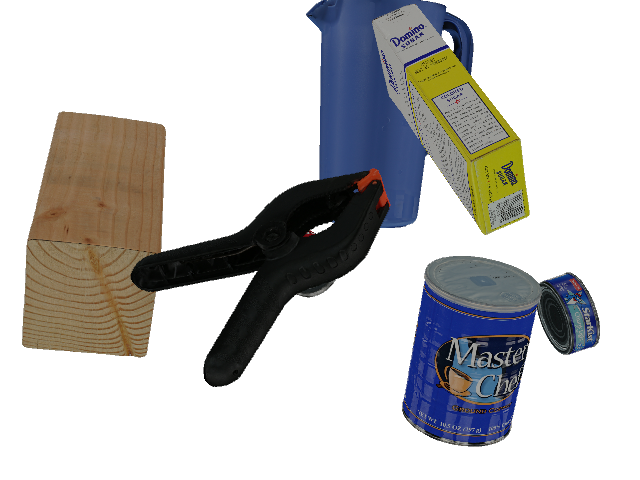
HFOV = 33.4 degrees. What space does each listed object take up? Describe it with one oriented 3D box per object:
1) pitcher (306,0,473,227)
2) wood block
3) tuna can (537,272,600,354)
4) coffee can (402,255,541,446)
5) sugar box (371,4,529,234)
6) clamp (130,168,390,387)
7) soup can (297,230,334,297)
[{"bbox_3d":[0.070,-0.139,1.148,0.149,0.243,0.144,8,10,25],"label":"pitcher"},{"bbox_3d":[-0.169,-0.012,0.817,0.090,0.091,0.206,6,30,-11],"label":"wood block"},{"bbox_3d":[0.268,0.080,1.161,0.033,0.086,0.086,-17,3,-10],"label":"tuna can"},{"bbox_3d":[0.134,0.098,0.959,0.103,0.140,0.103,6,22,-3],"label":"coffee can"},{"bbox_3d":[0.100,-0.097,0.827,0.048,0.176,0.093,-23,-38,-2],"label":"sugar box"},{"bbox_3d":[-0.026,0.017,0.658,0.171,0.120,0.039,-29,-40,-4],"label":"clamp"},{"bbox_3d":[-0.031,0.016,1.190,0.068,0.068,0.102,0,15,-28],"label":"soup can"}]
